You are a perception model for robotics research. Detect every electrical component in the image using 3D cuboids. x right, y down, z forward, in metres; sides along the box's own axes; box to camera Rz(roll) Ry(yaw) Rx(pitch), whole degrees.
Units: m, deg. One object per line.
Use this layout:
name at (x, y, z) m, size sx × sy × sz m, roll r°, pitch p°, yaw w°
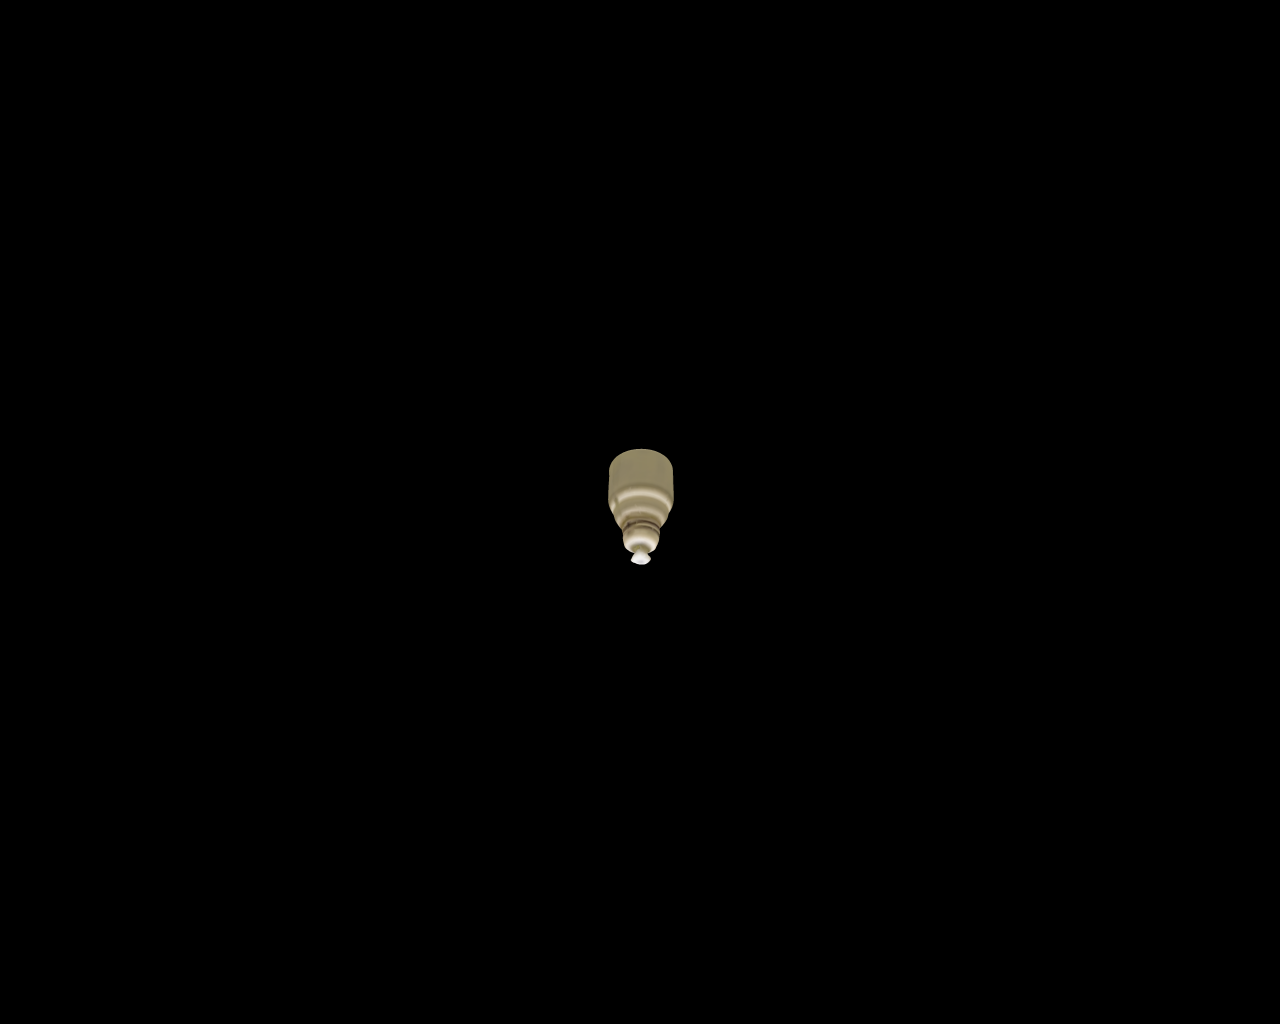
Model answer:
electrical component at (0.001, -0.003, 0.650) m, size 0.040 × 0.078 × 0.040 m, roll 0°, pitch -36°, yaw 0°
